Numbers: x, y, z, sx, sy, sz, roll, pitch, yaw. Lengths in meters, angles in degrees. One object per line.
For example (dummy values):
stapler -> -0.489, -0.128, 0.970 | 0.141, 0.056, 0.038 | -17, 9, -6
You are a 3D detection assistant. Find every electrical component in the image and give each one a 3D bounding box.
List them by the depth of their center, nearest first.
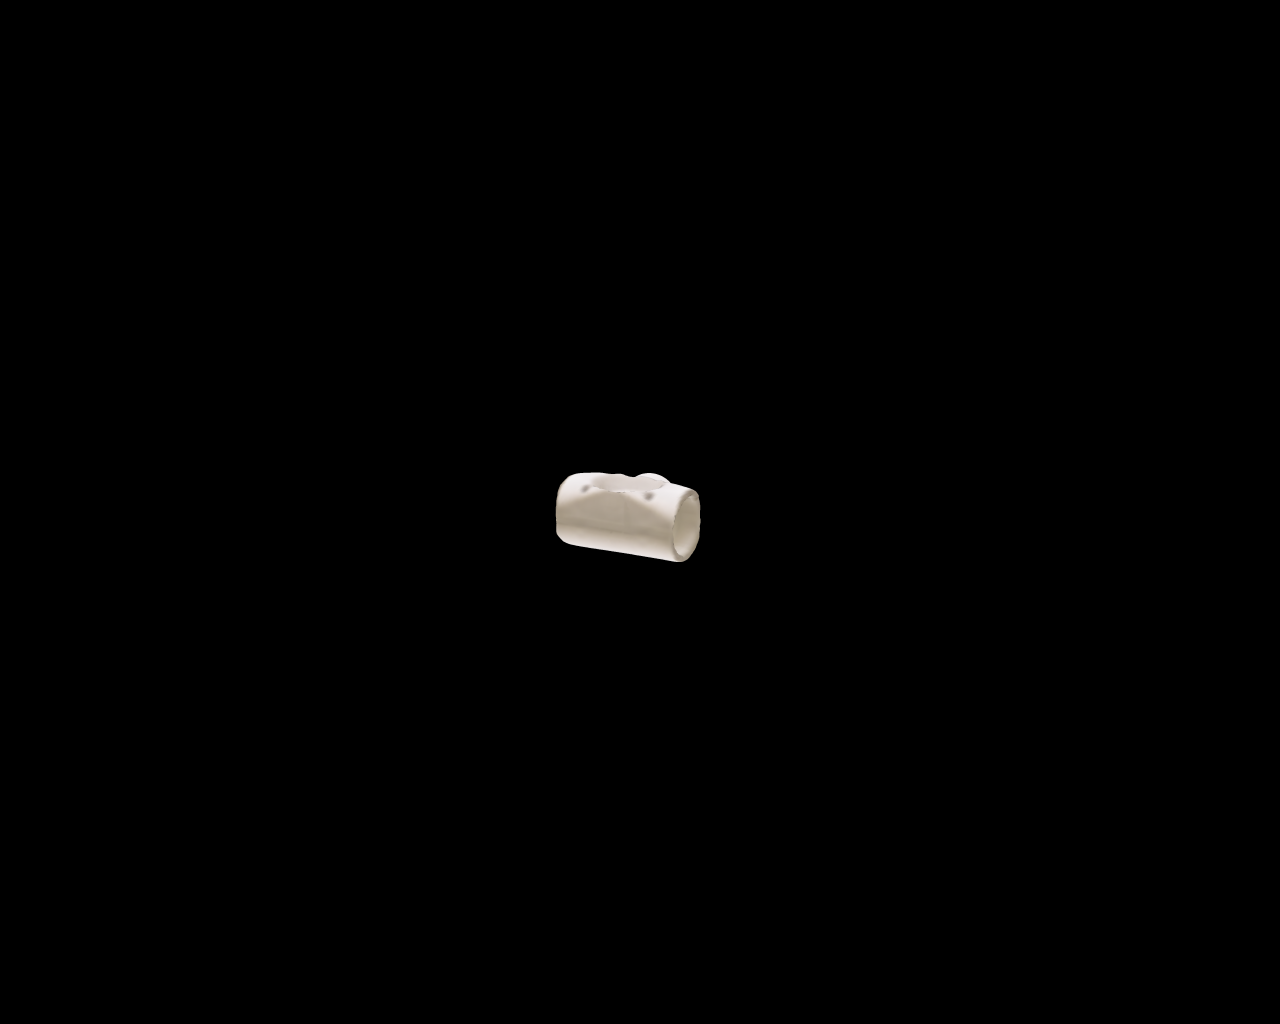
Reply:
electrical component -> 0.001, -0.003, 0.650 | 0.077, 0.044, 0.079 | 8, 20, 24
